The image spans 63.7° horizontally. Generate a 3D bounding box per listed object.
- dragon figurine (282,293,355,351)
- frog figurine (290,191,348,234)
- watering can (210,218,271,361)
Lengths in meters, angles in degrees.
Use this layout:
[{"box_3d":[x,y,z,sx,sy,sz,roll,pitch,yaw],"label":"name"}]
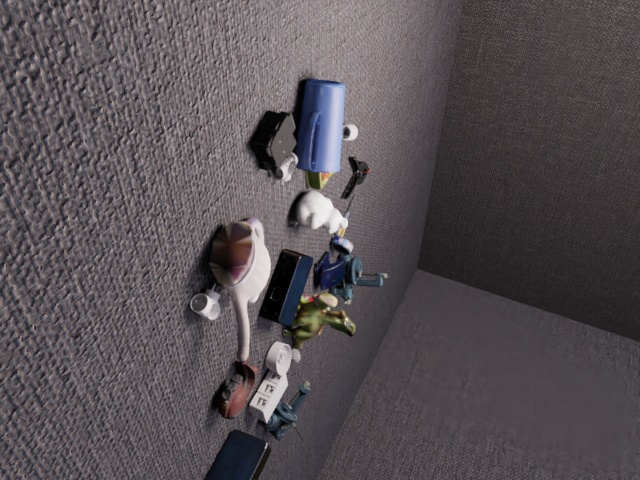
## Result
[{"box_3d":[0.000,0.292,1.759,0.400,0.243,0.125,81,28,-48],"label":"dragon figurine"},{"box_3d":[0.005,-0.078,1.559,0.140,0.160,0.120,-42,143,-55],"label":"frog figurine"},{"box_3d":[-0.184,0.100,1.227,0.221,0.104,0.354,62,30,-65],"label":"watering can"}]
